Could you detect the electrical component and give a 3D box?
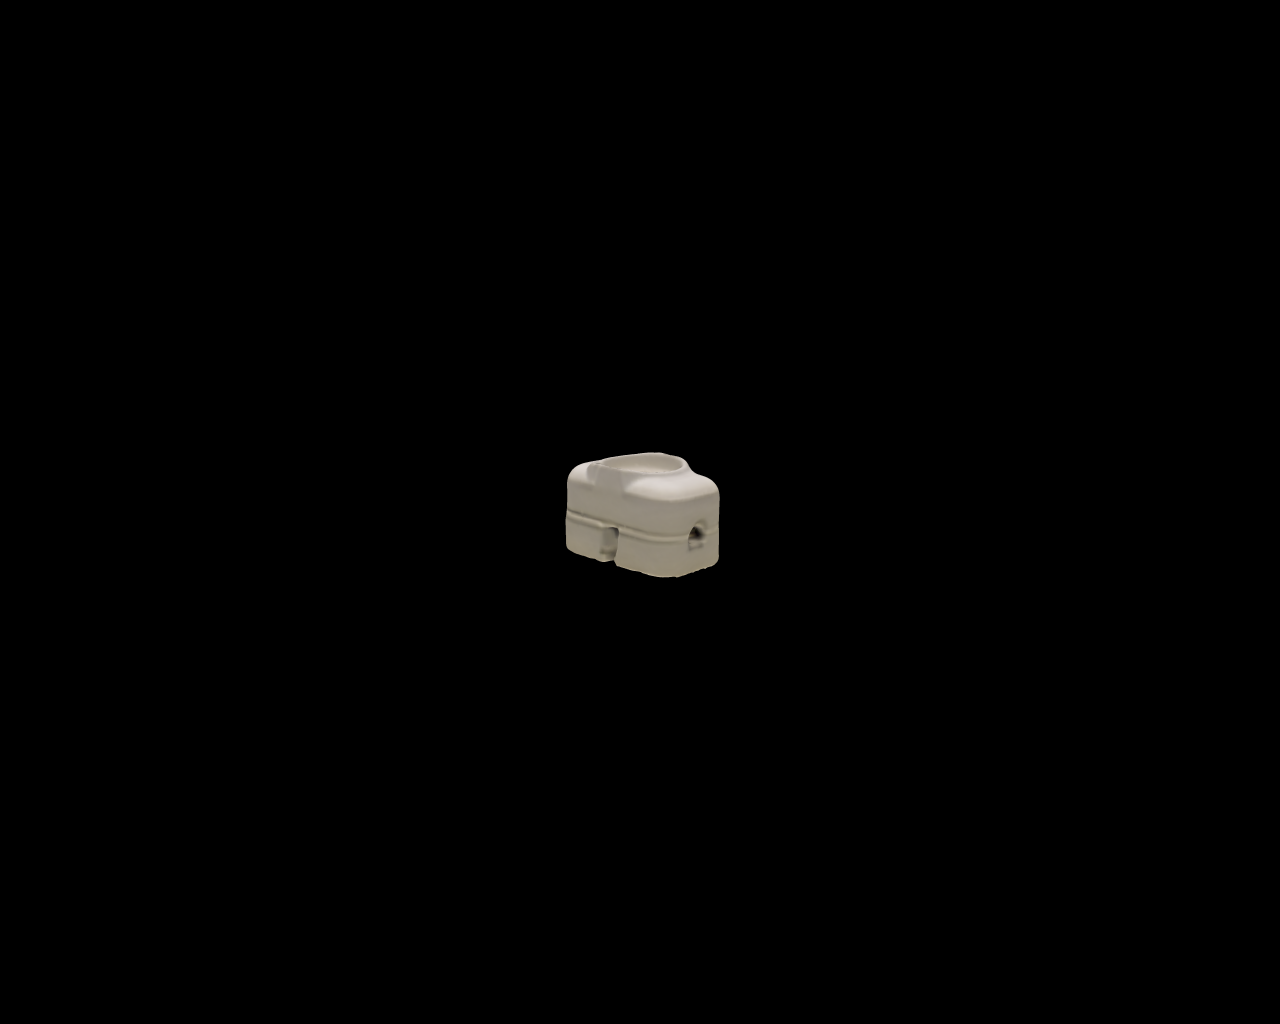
[{"bbox_3d":[0.001,-0.003,0.650,0.054,0.059,0.095,-14,20,-42],"label":"electrical component"}]
